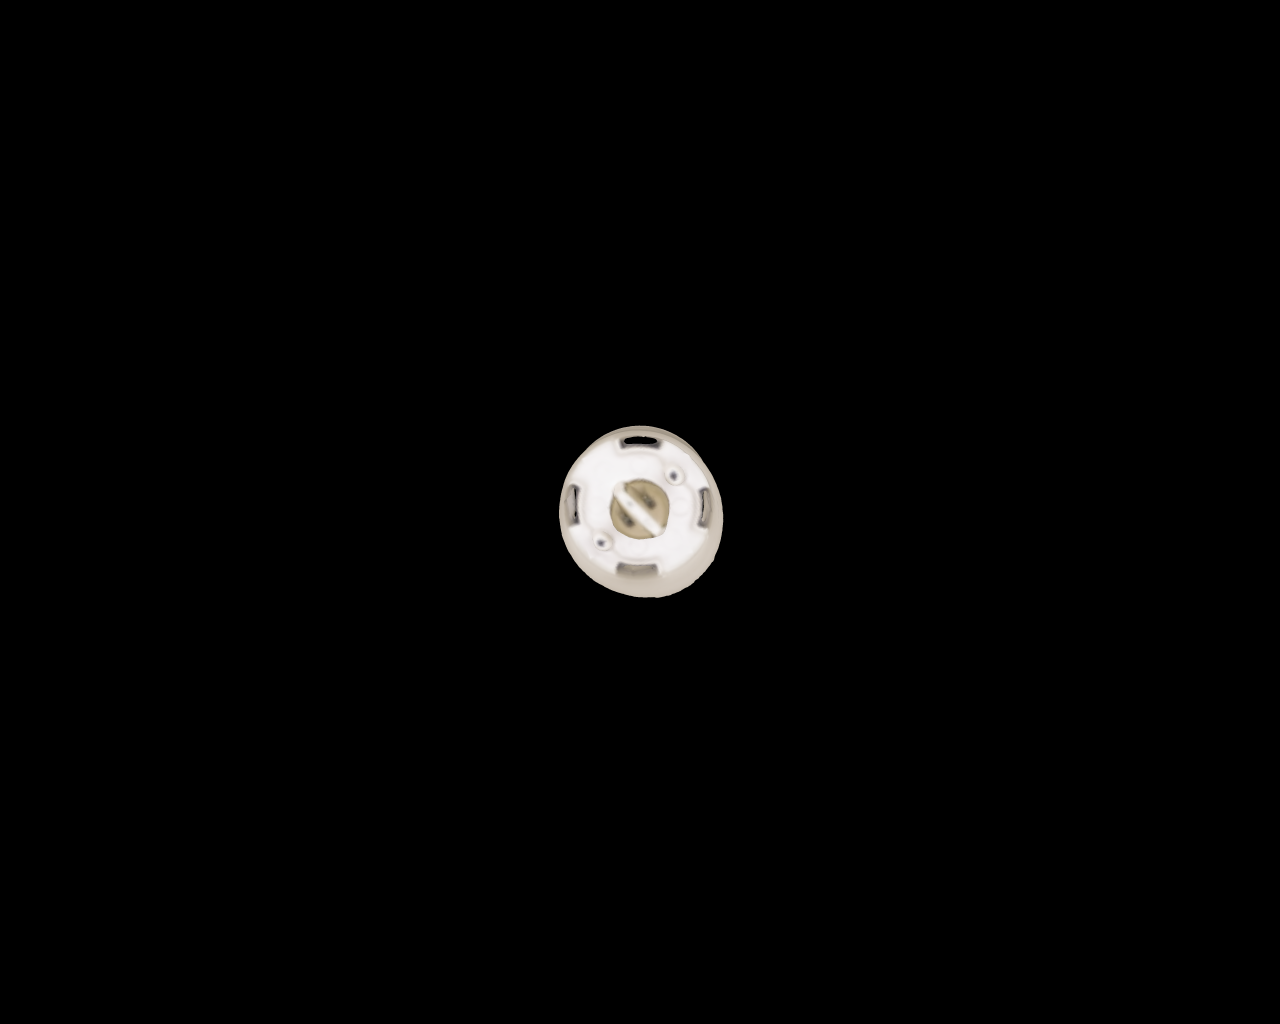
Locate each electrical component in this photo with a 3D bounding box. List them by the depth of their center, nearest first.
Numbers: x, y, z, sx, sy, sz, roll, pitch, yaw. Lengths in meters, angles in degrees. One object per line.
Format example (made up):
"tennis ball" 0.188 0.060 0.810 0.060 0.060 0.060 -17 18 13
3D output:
"electrical component" 0.001 -0.003 0.650 0.099 0.099 0.064 0 16 0
